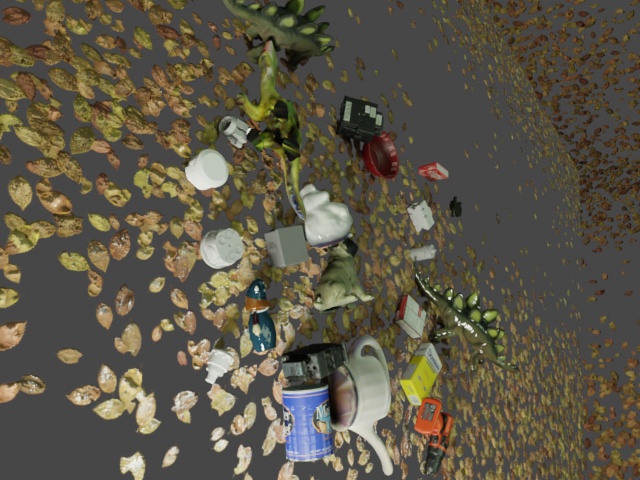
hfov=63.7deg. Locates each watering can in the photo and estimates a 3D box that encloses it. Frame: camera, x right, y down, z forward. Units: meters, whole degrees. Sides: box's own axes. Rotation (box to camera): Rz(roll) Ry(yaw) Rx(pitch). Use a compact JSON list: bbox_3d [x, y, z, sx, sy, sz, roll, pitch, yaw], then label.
[{"bbox_3d":[0.106,0.412,1.257,0.224,0.103,0.351,6,75,-47],"label":"watering can"}]

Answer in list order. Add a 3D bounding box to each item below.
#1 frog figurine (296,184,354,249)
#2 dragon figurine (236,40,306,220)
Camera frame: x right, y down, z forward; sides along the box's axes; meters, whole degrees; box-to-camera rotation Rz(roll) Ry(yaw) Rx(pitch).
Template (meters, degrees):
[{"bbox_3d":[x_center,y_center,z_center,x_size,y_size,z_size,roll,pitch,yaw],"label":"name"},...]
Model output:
[{"bbox_3d":[0.004,-0.064,1.272,0.158,0.136,0.124,71,23,-7],"label":"frog figurine"},{"bbox_3d":[-0.081,-0.271,1.250,0.247,0.122,0.404,-59,135,-63],"label":"dragon figurine"}]
